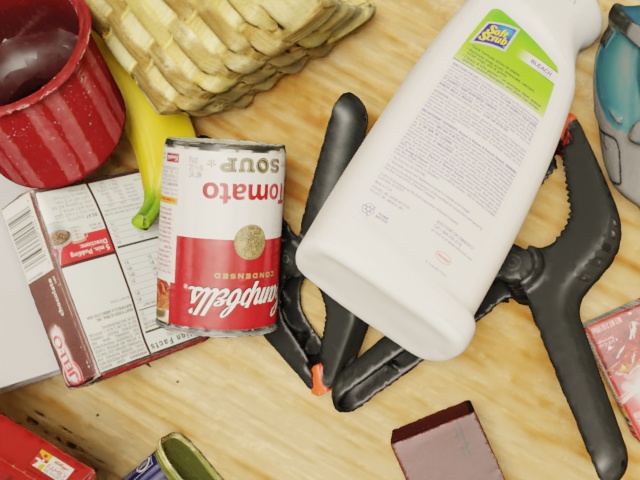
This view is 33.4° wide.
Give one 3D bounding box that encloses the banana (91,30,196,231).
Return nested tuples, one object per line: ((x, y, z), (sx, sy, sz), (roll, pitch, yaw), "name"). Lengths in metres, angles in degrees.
((-0.128, -0.094, 0.636), (0.198, 0.069, 0.037), (52, 131, 19), "banana")

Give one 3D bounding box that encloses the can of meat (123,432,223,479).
((-0.087, 0.179, 0.622), (0.084, 0.057, 0.102), (-42, 83, 5), "can of meat")

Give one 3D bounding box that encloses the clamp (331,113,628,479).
((0.117, 0.027, 0.586), (0.165, 0.036, 0.210), (19, 72, 31), "clamp")

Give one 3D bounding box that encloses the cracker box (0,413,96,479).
((-0.221, 0.163, 0.573), (0.164, 0.072, 0.214), (29, 132, 7), "cracker box")

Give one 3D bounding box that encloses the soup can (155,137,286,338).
((-0.054, -0.003, 0.584), (0.068, 0.068, 0.102), (4, 97, 6), "soup can")

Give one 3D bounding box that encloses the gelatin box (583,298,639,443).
((0.205, 0.064, 0.608), (0.089, 0.030, 0.073), (-25, 85, 5), "gelatin box")

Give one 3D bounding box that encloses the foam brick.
((0.079, 0.139, 0.608), (0.053, 0.051, 0.078), (-22, 86, 4), "foam brick")

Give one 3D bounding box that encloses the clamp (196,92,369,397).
((-0.004, 0.001, 0.616), (0.120, 0.039, 0.171), (-22, 88, 39), "clamp")

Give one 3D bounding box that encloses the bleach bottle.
((0.092, -0.064, 0.582), (0.102, 0.068, 0.250), (35, 70, -3), "bleach bottle")

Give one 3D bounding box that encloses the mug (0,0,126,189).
((-0.163, -0.077, 0.562), (0.117, 0.081, 0.093), (-15, 60, 2), "mug")

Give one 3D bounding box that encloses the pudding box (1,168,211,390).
((-0.120, 0.019, 0.617), (0.039, 0.089, 0.113), (-24, 85, 44), "pudding box")
